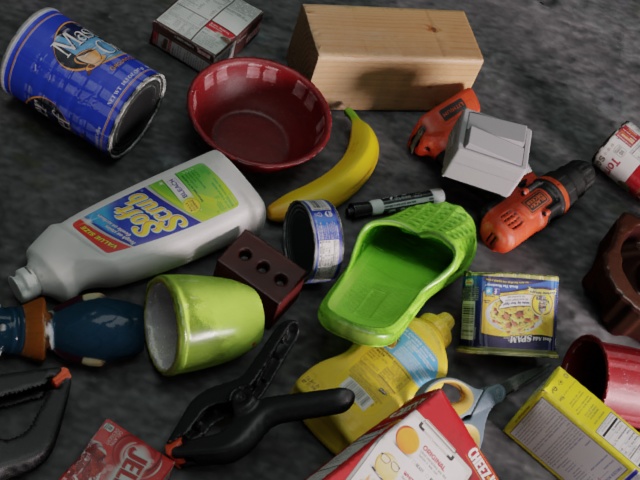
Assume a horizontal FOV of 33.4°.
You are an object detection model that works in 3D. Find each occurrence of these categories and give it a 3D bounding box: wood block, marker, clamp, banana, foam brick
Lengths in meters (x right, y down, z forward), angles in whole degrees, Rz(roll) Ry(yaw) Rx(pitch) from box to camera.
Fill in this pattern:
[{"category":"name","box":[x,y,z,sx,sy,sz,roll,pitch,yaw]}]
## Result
[{"category":"wood block","box":[0.075,-0.215,1.267,0.205,0.090,0.091,-2,55,-18]},{"category":"marker","box":[0.083,-0.040,1.185,0.121,0.020,0.020,-11,59,-24]},{"category":"clamp","box":[-0.064,0.142,0.963,0.171,0.039,0.120,-24,37,-5]},{"category":"banana","box":[0.016,-0.073,1.181,0.070,0.037,0.197,20,48,20]},{"category":"foam brick","box":[-0.062,0.040,1.060,0.078,0.051,0.052,34,52,8]},{"category":"clamp","box":[-0.300,0.170,0.897,0.164,0.036,0.209,36,51,9]}]

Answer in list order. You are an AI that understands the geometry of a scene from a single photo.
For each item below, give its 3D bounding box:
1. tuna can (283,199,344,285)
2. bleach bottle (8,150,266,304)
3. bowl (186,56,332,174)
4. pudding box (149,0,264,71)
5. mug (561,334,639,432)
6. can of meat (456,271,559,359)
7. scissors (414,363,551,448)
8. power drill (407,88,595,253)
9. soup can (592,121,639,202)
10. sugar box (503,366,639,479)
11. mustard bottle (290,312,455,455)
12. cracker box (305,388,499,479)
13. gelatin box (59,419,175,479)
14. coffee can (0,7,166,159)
[{"category":"tuna can","box":[-0.007,0.001,1.084,0.033,0.086,0.086,-4,56,-23]},{"category":"bleach bottle","box":[-0.181,0.000,1.046,0.250,0.068,0.103,-28,66,-30]},{"category":"bowl","box":[-0.071,-0.127,1.177,0.162,0.055,0.162,9,53,-12]},{"category":"pudding box","box":[-0.133,-0.253,1.262,0.090,0.039,0.113,31,50,8]},{"category":"mug","box":[0.298,0.158,1.069,0.081,0.093,0.117,11,68,-16]},{"category":"can of meat","box":[0.192,0.076,1.087,0.102,0.057,0.084,4,87,-15]},{"category":"scissors","box":[0.169,0.171,1.047,0.201,0.016,0.096,3,76,-39]},{"category":"power drill","box":[0.209,-0.090,1.237,0.184,0.057,0.188,-32,69,-33]},{"category":"soup can","box":[0.388,-0.087,1.285,0.102,0.069,0.068,44,54,16]},{"category":"sugar box","box":[0.268,0.209,1.014,0.176,0.093,0.048,39,53,11]},{"category":"mustard bottle","box":[0.067,0.126,1.033,0.096,0.058,0.191,45,55,14]},{"category":"cracker box","box":[0.060,0.253,0.905,0.213,0.072,0.164,-31,89,-34]},{"category":"gelatin box","box":[-0.178,0.208,0.913,0.073,0.030,0.089,32,52,6]},{"category":"coffee can","box":[-0.248,-0.164,1.118,0.140,0.103,0.102,32,52,6]}]
